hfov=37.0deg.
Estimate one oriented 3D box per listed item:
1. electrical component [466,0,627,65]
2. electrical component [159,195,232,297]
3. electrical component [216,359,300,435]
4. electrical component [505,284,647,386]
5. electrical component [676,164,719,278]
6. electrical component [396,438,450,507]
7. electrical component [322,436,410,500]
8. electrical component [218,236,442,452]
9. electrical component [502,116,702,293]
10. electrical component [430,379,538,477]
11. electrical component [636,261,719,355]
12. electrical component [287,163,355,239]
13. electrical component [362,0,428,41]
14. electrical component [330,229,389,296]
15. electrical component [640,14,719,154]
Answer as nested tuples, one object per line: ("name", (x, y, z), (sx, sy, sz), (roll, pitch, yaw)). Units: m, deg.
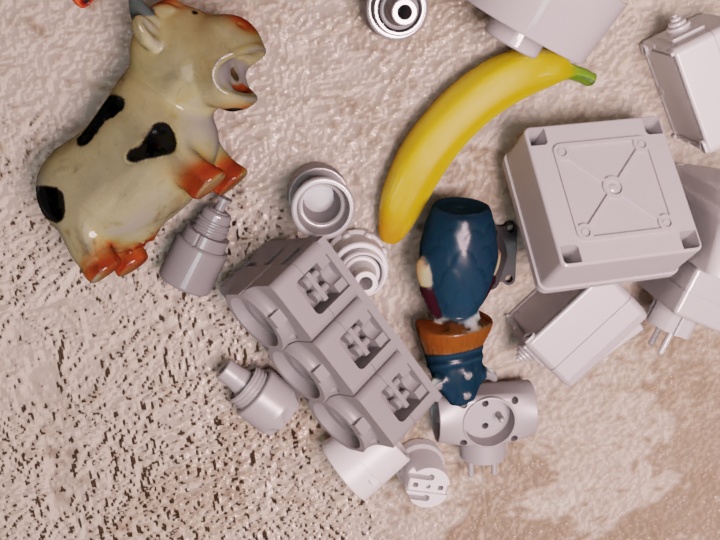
("electrical component", (0.116, -0.177, 0.719), (0.108, 0.108, 0.060), (25, 109, -14))
("electrical component", (-0.114, -0.018, 0.772), (0.040, 0.040, 0.078), (24, 103, -14))
("electrical component", (-0.079, 0.092, 0.810), (0.062, 0.043, 0.043), (39, 99, -16))
("electrical component", (0.160, 0.042, 0.817), (0.096, 0.061, 0.061), (-44, 108, 7))
("electrical component", (0.273, -0.034, 0.780), (0.078, 0.113, 0.057), (7, 107, -10))
("electrical component", (0.050, 0.160, 0.848), (0.040, 0.046, 0.040), (-2, 107, -7))
("electrical component", (0.006, 0.141, 0.832), (0.047, 0.055, 0.055), (-39, 108, 2))
("electrical component", (-0.025, 0.054, 0.772), (0.062, 0.089, 0.150), (-45, 110, -24))
("electrical component", (0.169, -0.047, 0.760), (0.109, 0.056, 0.108), (-7, 70, -14))
("electrical component", (0.097, 0.127, 0.845), (0.077, 0.044, 0.079), (-4, 108, -6))
("electrical component", (0.240, 0.027, 0.811), (0.047, 0.083, 0.075), (21, 103, -13))
("electrical component", (-0.029, -0.050, 0.765), (0.045, 0.055, 0.045), (-2, 108, -7))
("electrical component", (0.025, -0.177, 0.728), (0.043, 0.062, 0.043), (-2, 108, -7))
("electrical component", (0.000, 0.000, 0.781), (0.048, 0.062, 0.048), (-2, 108, -7))
("electrical component", (0.249, -0.142, 0.770), (0.061, 0.061, 0.096), (-26, 109, 1))
